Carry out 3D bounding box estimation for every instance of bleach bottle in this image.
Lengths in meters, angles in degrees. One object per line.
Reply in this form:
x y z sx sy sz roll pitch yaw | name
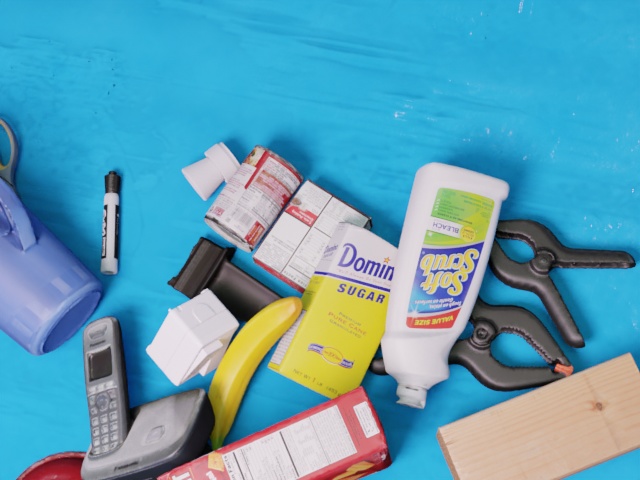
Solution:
0.125 0.051 1.113 0.102 0.068 0.251 15 77 -11 | bleach bottle

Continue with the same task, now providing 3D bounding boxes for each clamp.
0.172 0.093 1.147 0.210 0.036 0.164 16 77 12 | clamp
0.241 0.038 1.156 0.171 0.039 0.120 23 69 16 | clamp

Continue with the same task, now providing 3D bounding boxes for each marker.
-0.239 -0.021 1.219 0.020 0.020 0.121 -2 74 4 | marker

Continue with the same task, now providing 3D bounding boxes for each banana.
-0.076 0.135 1.126 0.070 0.037 0.198 37 107 42 | banana

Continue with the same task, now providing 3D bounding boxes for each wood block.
0.231 0.200 1.086 0.206 0.090 0.091 -21 73 -2 | wood block

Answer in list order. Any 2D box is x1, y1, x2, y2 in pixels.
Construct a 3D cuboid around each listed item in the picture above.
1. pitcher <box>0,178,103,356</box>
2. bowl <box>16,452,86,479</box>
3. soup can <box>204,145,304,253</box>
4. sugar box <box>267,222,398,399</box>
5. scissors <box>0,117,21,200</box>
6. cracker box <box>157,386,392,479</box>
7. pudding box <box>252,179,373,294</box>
-0.354 0.005 1.154 0.243 0.149 0.145 40 91 8 | pitcher
-0.270 0.301 1.114 0.162 0.055 0.162 -1 74 4 | bowl
-0.074 -0.045 1.188 0.068 0.068 0.102 33 80 12 | soup can
0.026 0.078 1.137 0.093 0.048 0.176 29 83 -20 | sugar box
-0.377 -0.046 1.239 0.096 0.016 0.202 -15 79 7 | scissors
-0.036 0.230 1.059 0.213 0.164 0.072 -24 72 -3 | cracker box
-0.008 0.001 1.186 0.090 0.039 0.113 33 81 10 | pudding box
